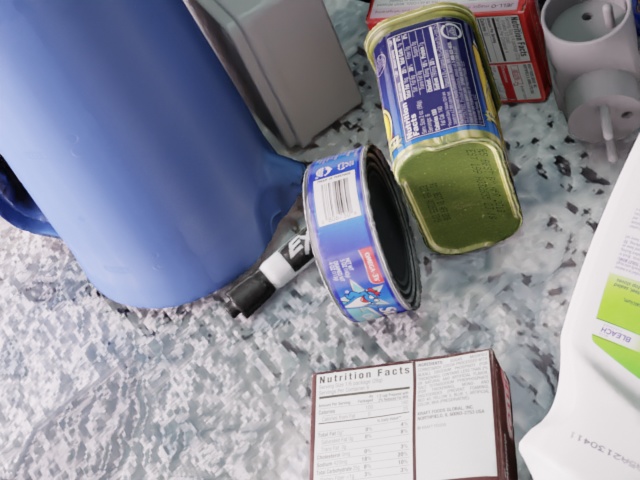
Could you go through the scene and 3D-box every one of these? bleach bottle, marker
[{"bbox_3d":[0.152,0.028,0.471,0.103,0.068,0.250,22,71,34],"label":"bleach bottle"},{"bbox_3d":[-0.004,0.001,0.583,0.121,0.020,0.020,-40,52,-6],"label":"marker"}]

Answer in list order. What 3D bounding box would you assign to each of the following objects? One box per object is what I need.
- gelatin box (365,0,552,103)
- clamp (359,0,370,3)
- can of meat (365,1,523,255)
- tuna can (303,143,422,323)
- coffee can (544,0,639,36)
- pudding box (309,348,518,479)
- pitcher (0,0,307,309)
[{"bbox_3d":[0.078,-0.108,0.585,0.089,0.073,0.030,1,58,24],"label":"gelatin box"},{"bbox_3d":[0.029,-0.158,0.576,0.120,0.171,0.039,2,86,-7],"label":"clamp"},{"bbox_3d":[0.065,-0.053,0.537,0.057,0.102,0.084,-15,56,12],"label":"can of meat"},{"bbox_3d":[0.022,-0.003,0.532,0.034,0.086,0.086,-16,54,15],"label":"tuna can"},{"bbox_3d":[0.170,-0.162,0.563,0.140,0.102,0.102,32,75,36],"label":"coffee can"},{"bbox_3d":[0.041,0.109,0.479,0.090,0.039,0.113,-11,53,18],"label":"pudding box"},{"bbox_3d":[-0.125,-0.080,0.546,0.149,0.242,0.145,-40,49,-11],"label":"pitcher"}]
